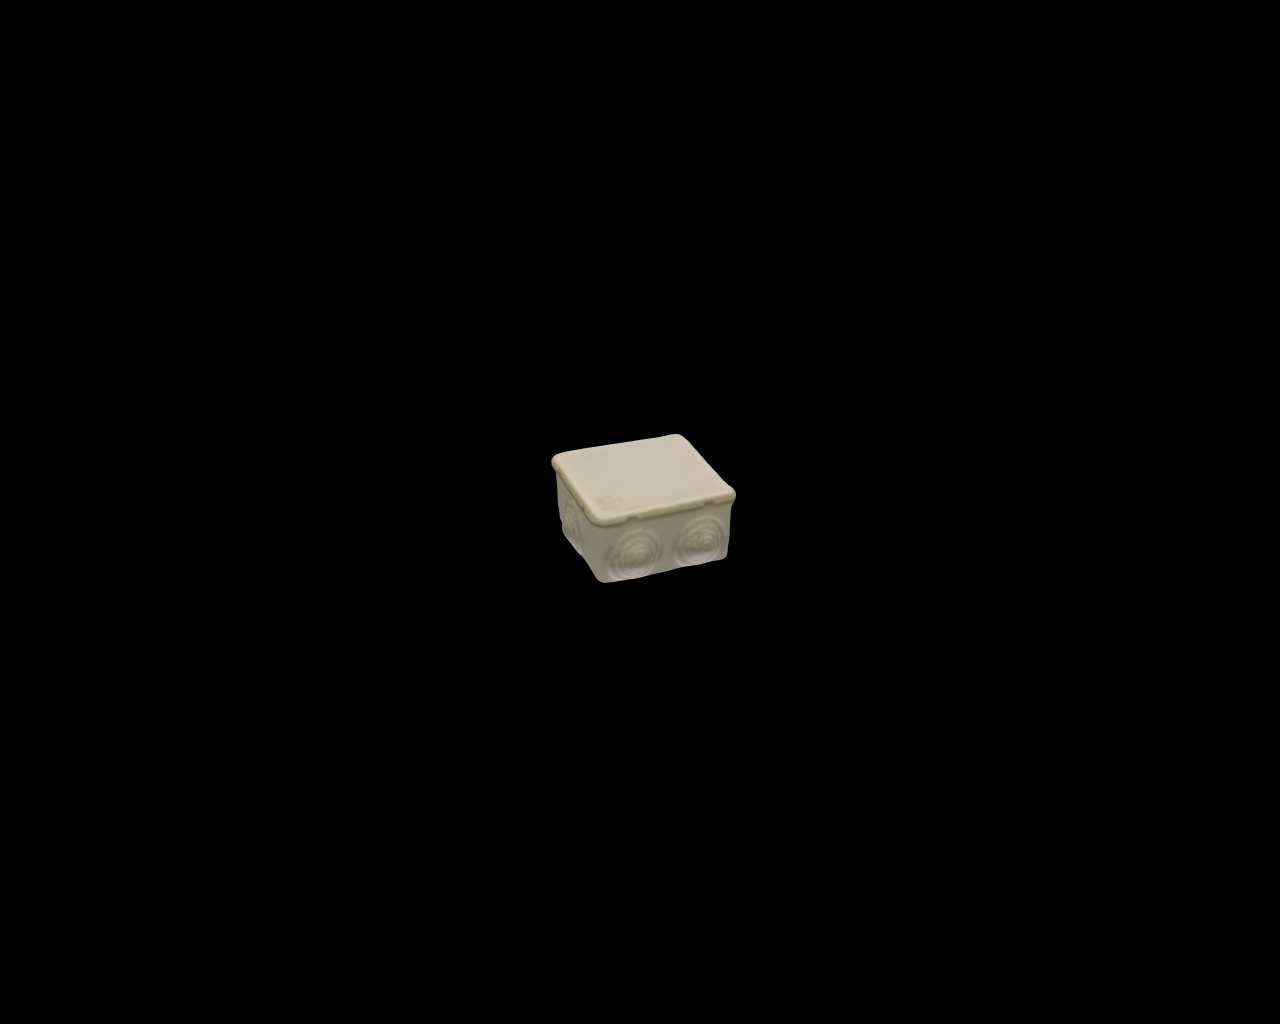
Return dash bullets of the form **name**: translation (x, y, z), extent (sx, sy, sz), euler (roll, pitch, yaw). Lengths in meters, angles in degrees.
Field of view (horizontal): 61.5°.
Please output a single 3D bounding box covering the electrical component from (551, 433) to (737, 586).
- **electrical component**: translation (0.001, -0.003, 0.650), extent (0.100, 0.048, 0.100), euler (-11, 32, -18)
